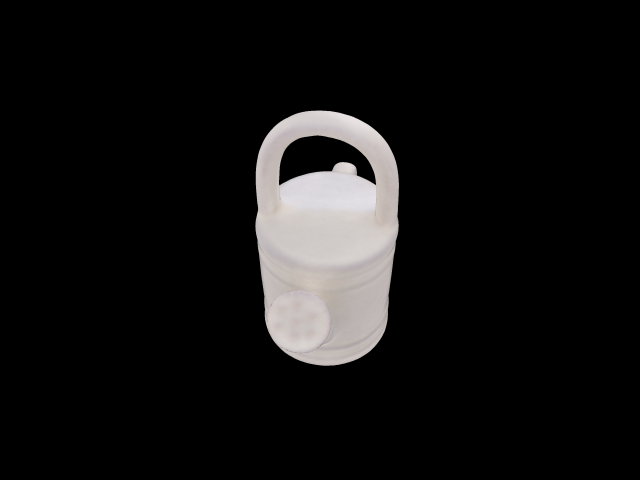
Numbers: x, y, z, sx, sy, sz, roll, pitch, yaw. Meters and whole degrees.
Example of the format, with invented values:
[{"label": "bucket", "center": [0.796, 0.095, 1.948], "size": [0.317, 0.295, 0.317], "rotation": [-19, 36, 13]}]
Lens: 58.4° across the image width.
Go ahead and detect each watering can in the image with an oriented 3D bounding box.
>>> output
[{"label": "watering can", "center": [0.006, 0.002, 0.400], "size": [0.101, 0.194, 0.172], "rotation": [-8, 47, -7]}]
